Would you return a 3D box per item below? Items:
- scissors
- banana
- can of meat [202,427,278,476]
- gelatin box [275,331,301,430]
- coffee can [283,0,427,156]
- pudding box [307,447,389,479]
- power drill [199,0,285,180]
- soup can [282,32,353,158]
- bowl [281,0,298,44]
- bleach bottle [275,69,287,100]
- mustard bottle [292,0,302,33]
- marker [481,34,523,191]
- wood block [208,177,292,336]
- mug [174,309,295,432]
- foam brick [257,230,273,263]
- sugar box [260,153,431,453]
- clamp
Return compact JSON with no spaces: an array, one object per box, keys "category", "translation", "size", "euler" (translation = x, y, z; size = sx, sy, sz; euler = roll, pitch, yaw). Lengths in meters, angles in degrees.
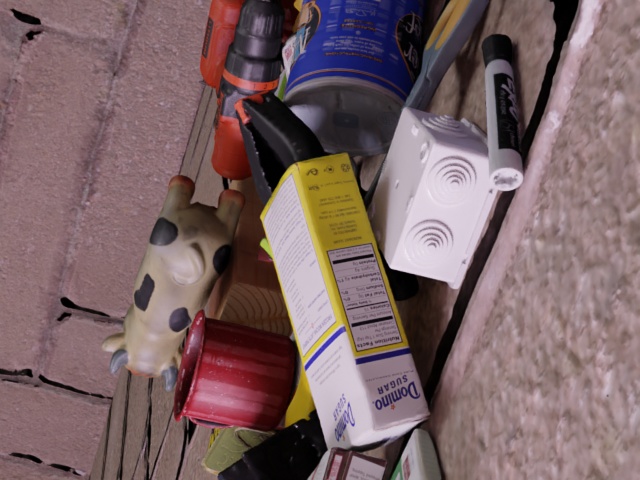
[{"category":"scissors","translation":[0.068,-0.102,0.743],"size":[0.202,0.016,0.096],"euler":[-60,8,9]},{"category":"banana","translation":[-0.004,0.086,0.790],"size":[0.070,0.037,0.198],"euler":[36,140,43]},{"category":"can of meat","translation":[-0.069,0.168,1.015],"size":[0.102,0.057,0.084],"euler":[120,164,-47]},{"category":"gelatin box","translation":[-0.011,0.108,0.891],"size":[0.073,0.030,0.089],"euler":[-89,19,-45]},{"category":"coffee can","translation":[0.030,-0.152,0.849],"size":[0.103,0.102,0.140],"euler":[129,154,-61]},{"category":"pudding box","translation":[0.003,0.187,0.670],"size":[0.114,0.039,0.090],"euler":[110,179,-62]},{"category":"power drill","translation":[-0.077,-0.176,1.031],"size":[0.187,0.057,0.185],"euler":[-104,25,-56]},{"category":"soup can","translation":[0.007,-0.127,0.929],"size":[0.069,0.068,0.102],"euler":[130,133,-62]},{"category":"bowl","translation":[0.021,-0.253,1.035],"size":[0.162,0.055,0.162],"euler":[-23,59,43]},{"category":"bleach bottle","translation":[-0.024,-0.149,1.174],"size":[0.251,0.068,0.102],"euler":[135,147,-61]},{"category":"mustard bottle","translation":[0.035,-0.258,0.932],"size":[0.192,0.058,0.096],"euler":[-54,43,17]},{"category":"marker","translation":[0.106,-0.079,0.626],"size":[0.020,0.020,0.121],"euler":[119,161,-48]},{"category":"wood block","translation":[-0.052,0.028,1.022],"size":[0.206,0.090,0.090],"euler":[-96,25,-59]},{"category":"mug","translation":[-0.074,0.120,0.886],"size":[0.093,0.081,0.117],"euler":[-92,21,-49]},{"category":"foam brick","translation":[-0.006,0.001,0.884],"size":[0.051,0.078,0.053],"euler":[176,108,-79]},{"category":"sugar box","translation":[0.013,0.043,0.680],"size":[0.093,0.048,0.176],"euler":[126,128,-63]},{"category":"clamp","translation":[-0.002,-0.020,0.783],"size":[0.210,0.036,0.165],"euler":[66,154,6]}]
